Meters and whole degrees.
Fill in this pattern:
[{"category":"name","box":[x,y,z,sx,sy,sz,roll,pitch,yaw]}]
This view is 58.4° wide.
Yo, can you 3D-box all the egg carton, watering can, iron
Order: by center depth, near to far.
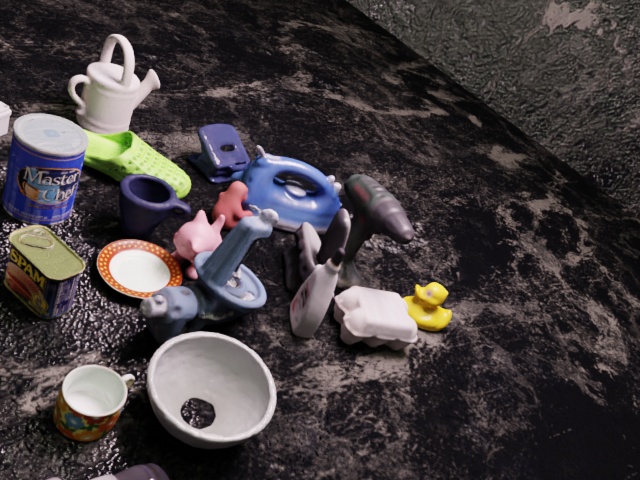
[{"category":"egg carton","box":[0.098,0.140,1.016,0.151,0.069,0.107,11,37,-27]},{"category":"watering can","box":[-0.402,-0.310,1.126,0.101,0.194,0.173,34,33,8]},{"category":"iron","box":[-0.045,-0.101,1.168,0.259,0.141,0.118,14,35,-22]}]

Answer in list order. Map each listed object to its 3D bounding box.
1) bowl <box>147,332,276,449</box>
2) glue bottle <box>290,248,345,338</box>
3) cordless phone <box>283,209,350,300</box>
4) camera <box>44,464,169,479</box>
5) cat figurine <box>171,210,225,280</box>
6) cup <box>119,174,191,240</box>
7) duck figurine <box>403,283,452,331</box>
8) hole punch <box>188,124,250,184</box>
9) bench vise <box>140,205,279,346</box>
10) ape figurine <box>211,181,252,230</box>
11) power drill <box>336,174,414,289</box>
[{"category":"bowl","box":[-0.145,0.203,0.735,0.168,0.074,0.167,21,33,-14]},{"category":"glue bottle","box":[-0.001,0.077,0.928,0.037,0.173,0.078,13,36,-23]},{"category":"cordless phone","box":[0.009,0.004,1.026,0.094,0.185,0.147,13,36,-24]},{"category":"camera","box":[-0.203,0.282,0.556,0.137,0.100,0.143,-12,51,-46]},{"category":"cat figurine","box":[-0.194,-0.001,0.936,0.067,0.117,0.128,34,33,7]},{"category":"cup","box":[-0.280,-0.044,0.949,0.118,0.095,0.091,21,33,-13]},{"category":"duck figurine","box":[0.216,0.123,1.116,0.105,0.086,0.077,24,33,-8]},{"category":"hole punch","box":[-0.203,-0.183,1.204,0.101,0.091,0.109,43,35,20]},{"category":"bench vise","box":[-0.139,0.059,0.801,0.121,0.219,0.208,35,33,8]},{"category":"ape figurine","box":[-0.162,-0.069,1.078,0.076,0.092,0.077,-11,50,-46]},{"category":"power drill","box":[0.083,-0.010,1.080,0.076,0.208,0.229,9,37,-28]}]
